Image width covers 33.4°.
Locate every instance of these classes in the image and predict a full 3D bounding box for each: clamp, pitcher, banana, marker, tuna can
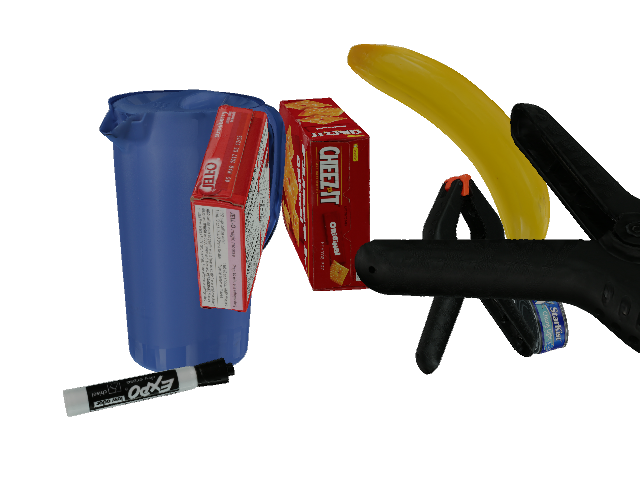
[{"bbox_3d":[0.119,0.032,0.918,0.120,0.171,0.039,-15,0,-34],"label":"clamp"},{"bbox_3d":[-0.109,-0.012,0.948,0.149,0.243,0.145,2,16,0],"label":"pitcher"},{"bbox_3d":[0.098,-0.064,0.718,0.070,0.198,0.037,-35,1,16],"label":"banana"},{"bbox_3d":[-0.120,0.103,0.757,0.121,0.020,0.020,-10,3,-16],"label":"marker"},{"bbox_3d":[0.132,0.012,0.487,0.210,0.036,0.164,31,49,31],"label":"clamp"},{"bbox_3d":[0.247,0.085,1.209,0.033,0.086,0.086,-15,2,-7],"label":"tuna can"}]

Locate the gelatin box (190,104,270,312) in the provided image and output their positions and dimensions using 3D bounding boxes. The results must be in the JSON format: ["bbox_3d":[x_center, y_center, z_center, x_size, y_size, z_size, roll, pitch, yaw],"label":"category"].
[{"bbox_3d":[-0.048,-0.017,0.581,0.030,0.073,0.089,6,-42,5],"label":"gelatin box"}]

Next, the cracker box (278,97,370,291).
[{"bbox_3d":[0.002,-0.057,1.173,0.072,0.164,0.214,-5,19,-8],"label":"cracker box"}]
